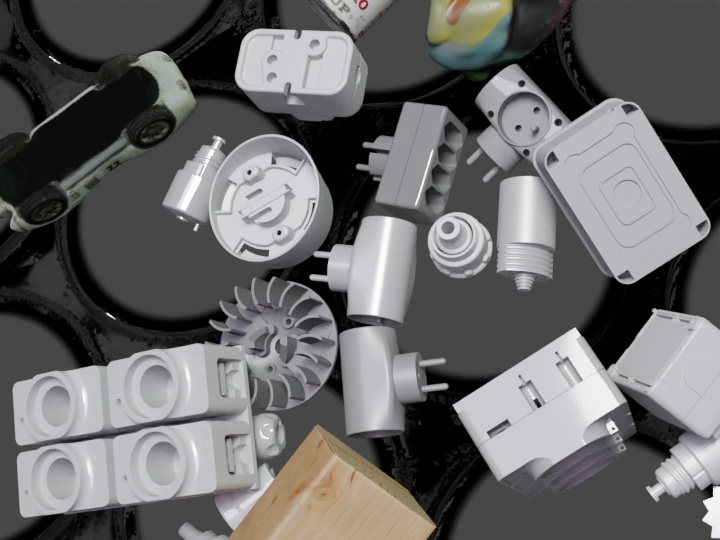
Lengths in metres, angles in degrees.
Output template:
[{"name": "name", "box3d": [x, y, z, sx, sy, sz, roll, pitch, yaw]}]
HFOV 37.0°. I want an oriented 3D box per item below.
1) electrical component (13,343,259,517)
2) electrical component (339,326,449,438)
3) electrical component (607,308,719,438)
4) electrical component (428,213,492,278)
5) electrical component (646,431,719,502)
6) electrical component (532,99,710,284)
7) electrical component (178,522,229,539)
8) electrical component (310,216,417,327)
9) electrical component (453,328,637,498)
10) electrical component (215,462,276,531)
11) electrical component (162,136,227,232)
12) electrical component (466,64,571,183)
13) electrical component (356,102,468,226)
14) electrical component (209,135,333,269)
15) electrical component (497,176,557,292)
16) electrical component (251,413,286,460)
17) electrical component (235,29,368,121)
[{"name": "electrical component", "box3d": [-0.175, 0.122, 0.807, 0.186, 0.060, 0.105, -13, 77, 27]}, {"name": "electrical component", "box3d": [0.026, 0.081, 0.796, 0.079, 0.044, 0.077, -9, 73, 14]}, {"name": "electrical component", "box3d": [0.217, 0.070, 0.727, 0.061, 0.096, 0.061, 38, 88, -6]}, {"name": "electrical component", "box3d": [0.071, -0.023, 0.802, 0.048, 0.062, 0.048, -4, 75, 15]}, {"name": "electrical component", "box3d": [0.229, 0.129, 0.728, 0.078, 0.040, 0.040, -37, 69, 4]}, {"name": "electrical component", "box3d": [0.182, -0.056, 0.759, 0.078, 0.057, 0.113, -33, 98, 5]}, {"name": "electrical component", "box3d": [-0.111, 0.212, 0.807, 0.061, 0.035, 0.035, 35, 87, 24]}, {"name": "electrical component", "box3d": [0.000, 0.000, 0.826, 0.079, 0.043, 0.077, 5, 77, 17]}, {"name": "electrical component", "box3d": [0.128, 0.102, 0.705, 0.089, 0.150, 0.061, -33, 68, 5]}, {"name": "electrical component", "box3d": [-0.079, 0.172, 0.806, 0.046, 0.040, 0.040, -38, 69, -3]}, {"name": "electrical component", "box3d": [-0.132, -0.073, 0.885, 0.040, 0.040, 0.078, 21, 82, 20]}, {"name": "electrical component", "box3d": [0.116, -0.101, 0.818, 0.079, 0.044, 0.077, -44, 78, 18]}, {"name": "electrical component", "box3d": [0.032, -0.084, 0.839, 0.076, 0.047, 0.083, 12, 80, 29]}, {"name": "electrical component", "box3d": [-0.070, -0.051, 0.849, 0.099, 0.064, 0.099, -4, 75, 15]}, {"name": "electrical component", "box3d": [0.123, -0.024, 0.797, 0.043, 0.043, 0.081, 1, 76, 16]}, {"name": "electrical component", "box3d": [-0.090, 0.130, 0.822, 0.061, 0.035, 0.035, -11, 73, 15]}, {"name": "electrical component", "box3d": [-0.045, -0.157, 0.872, 0.095, 0.059, 0.053, 6, 77, 17]}]
